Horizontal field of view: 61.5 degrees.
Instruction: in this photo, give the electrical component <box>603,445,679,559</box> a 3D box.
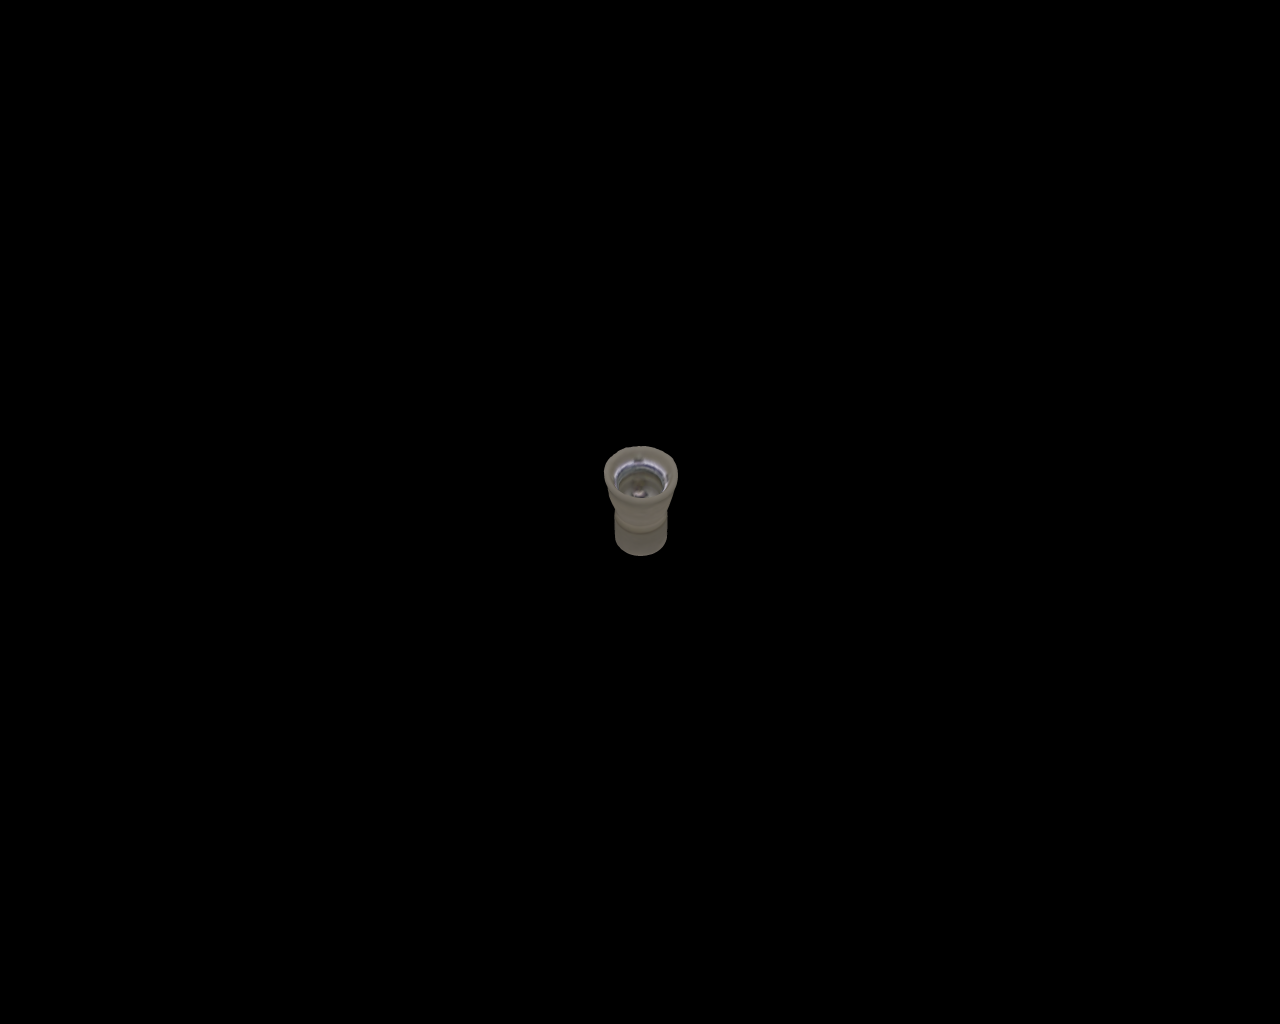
[{"bbox_3d":[0.001,-0.003,0.650,0.044,0.044,0.065,0,-41,0],"label":"electrical component"}]
